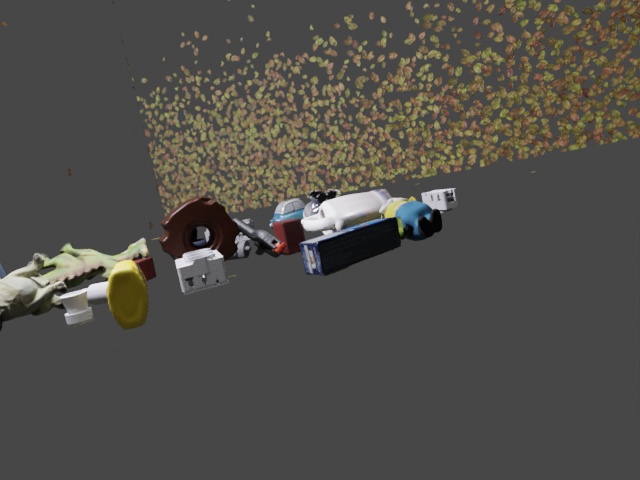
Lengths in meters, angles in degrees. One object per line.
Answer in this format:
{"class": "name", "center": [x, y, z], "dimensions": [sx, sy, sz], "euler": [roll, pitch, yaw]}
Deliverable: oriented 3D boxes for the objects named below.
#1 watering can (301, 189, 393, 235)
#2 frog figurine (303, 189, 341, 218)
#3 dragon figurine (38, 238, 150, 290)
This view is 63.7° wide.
{"class": "watering can", "center": [0.079, -0.051, 1.192], "dimensions": [0.225, 0.103, 0.348], "euler": [-14, 7, -14]}
{"class": "frog figurine", "center": [0.005, -0.084, 1.665], "dimensions": [0.139, 0.124, 0.156], "euler": [-26, -23, -31]}
{"class": "dragon figurine", "center": [-0.599, 0.082, 1.348], "dimensions": [0.242, 0.120, 0.416], "euler": [-1, 19, 17]}
